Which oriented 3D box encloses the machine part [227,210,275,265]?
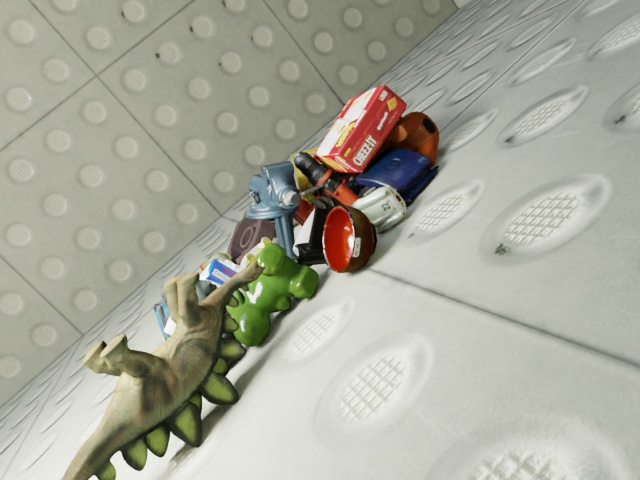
[{"bbox_3d":[-0.187,-0.002,1.464,0.179,0.056,0.179,-39,38,39],"label":"machine part"}]

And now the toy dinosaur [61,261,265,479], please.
[{"bbox_3d":[-0.232,0.208,0.768,0.471,0.198,0.105,-46,16,-23],"label":"toy dinosaur"}]

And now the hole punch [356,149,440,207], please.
[{"bbox_3d":[0.147,-0.121,1.035,0.142,0.092,0.116,-43,17,-26],"label":"hole punch"}]

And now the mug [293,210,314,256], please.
[{"bbox_3d":[-0.011,-0.006,1.104,0.107,0.080,0.110,-52,19,-19],"label":"mug"}]

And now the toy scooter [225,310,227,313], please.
[{"bbox_3d":[-0.243,0.191,1.103,0.184,0.075,0.135,-42,34,31],"label":"toy scooter"}]

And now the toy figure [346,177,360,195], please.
[{"bbox_3d":[0.043,-0.103,1.302,0.058,0.064,0.154,2,-16,-45],"label":"toy figure"}]

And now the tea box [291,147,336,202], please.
[{"bbox_3d":[-0.011,-0.154,1.337,0.098,0.068,0.169,-16,-24,0],"label":"tea box"}]

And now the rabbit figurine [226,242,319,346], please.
[{"bbox_3d":[-0.112,0.104,0.956,0.159,0.121,0.170,-8,49,53],"label":"rabbit figurine"}]

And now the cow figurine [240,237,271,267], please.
[{"bbox_3d":[-0.171,0.071,1.300,0.098,0.068,0.167,-36,10,39],"label":"cow figurine"}]

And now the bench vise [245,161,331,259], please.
[{"bbox_3d":[-0.085,-0.052,1.174,0.129,0.240,0.224,-20,20,-35],"label":"bench vise"}]

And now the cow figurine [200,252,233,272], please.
[{"bbox_3d":[-0.264,0.110,1.368,0.127,0.085,0.195,-45,26,35],"label":"cow figurine"}]

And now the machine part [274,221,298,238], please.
[{"bbox_3d":[-0.085,-0.073,1.502,0.243,0.079,0.079,-30,17,35],"label":"machine part"}]

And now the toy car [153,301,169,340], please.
[{"bbox_3d":[-0.353,0.195,1.356,0.103,0.109,0.161,-19,-1,-10],"label":"toy car"}]

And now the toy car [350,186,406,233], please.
[{"bbox_3d":[0.067,-0.033,0.989,0.202,0.073,0.056,-30,17,37],"label":"toy car"}]

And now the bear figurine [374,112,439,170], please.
[{"bbox_3d":[0.157,-0.190,1.155,0.196,0.120,0.132,-29,21,43],"label":"bear figurine"}]

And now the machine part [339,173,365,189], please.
[{"bbox_3d":[0.132,-0.216,1.366,0.201,0.087,0.201,-38,15,4],"label":"machine part"}]

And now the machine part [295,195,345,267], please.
[{"bbox_3d":[0.002,-0.012,0.963,0.039,0.084,0.138,-120,38,-56],"label":"machine part"}]

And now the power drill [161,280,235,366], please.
[{"bbox_3d":[-0.254,0.186,0.995,0.232,0.085,0.207,-27,45,20],"label":"power drill"}]
